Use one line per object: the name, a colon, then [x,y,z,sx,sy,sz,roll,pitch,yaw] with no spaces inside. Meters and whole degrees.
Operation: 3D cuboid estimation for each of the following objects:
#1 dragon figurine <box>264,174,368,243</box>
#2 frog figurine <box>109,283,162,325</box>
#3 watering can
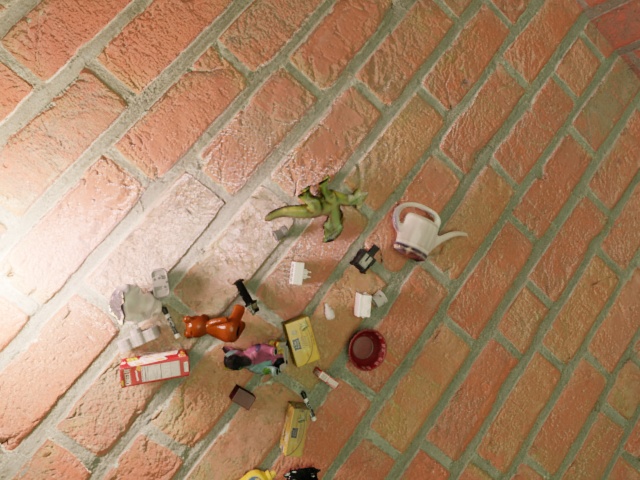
dragon figurine: [0.006,-0.099,1.960,0.413,0.122,0.240,-34,106,-16]
frog figurine: [-0.622,0.213,1.743,0.160,0.122,0.138,-4,80,-55]
watering can: [0.434,-0.014,2.094,0.346,0.104,0.226,26,81,-15]
